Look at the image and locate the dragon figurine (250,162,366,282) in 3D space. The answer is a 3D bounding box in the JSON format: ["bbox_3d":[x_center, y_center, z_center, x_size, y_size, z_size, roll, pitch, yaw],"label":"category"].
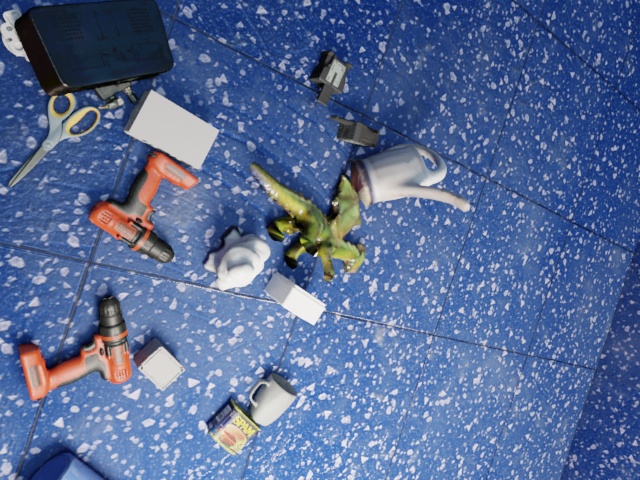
[{"bbox_3d":[0.004,-0.062,1.223,0.247,0.122,0.403,-47,124,-36],"label":"dragon figurine"}]

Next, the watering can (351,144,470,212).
[{"bbox_3d":[0.191,-0.138,1.190,0.224,0.355,0.102,-16,122,0],"label":"watering can"}]

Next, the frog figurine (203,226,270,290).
[{"bbox_3d":[-0.161,0.050,1.082,0.139,0.160,0.120,-36,120,-21],"label":"frog figurine"}]
